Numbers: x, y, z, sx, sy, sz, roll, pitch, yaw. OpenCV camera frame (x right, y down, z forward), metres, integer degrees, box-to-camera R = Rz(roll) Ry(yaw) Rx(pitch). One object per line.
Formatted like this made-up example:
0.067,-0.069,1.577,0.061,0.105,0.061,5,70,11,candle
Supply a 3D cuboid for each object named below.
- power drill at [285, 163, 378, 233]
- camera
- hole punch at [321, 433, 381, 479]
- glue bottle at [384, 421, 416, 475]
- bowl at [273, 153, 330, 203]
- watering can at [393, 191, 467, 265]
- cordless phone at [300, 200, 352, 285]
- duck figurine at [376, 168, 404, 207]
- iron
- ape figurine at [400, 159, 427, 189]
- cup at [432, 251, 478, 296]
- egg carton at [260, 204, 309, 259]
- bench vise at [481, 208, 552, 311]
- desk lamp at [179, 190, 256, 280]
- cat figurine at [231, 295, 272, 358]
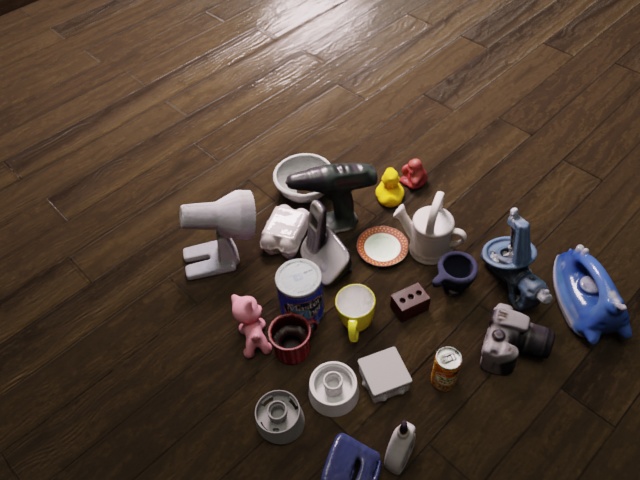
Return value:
0.032,-0.108,1.438,0.230,0.209,0.075,-17,52,-10,power drill
0.424,0.213,1.223,0.136,0.101,0.143,16,53,16,camera
0.060,0.431,1.071,0.101,0.091,0.109,15,53,15,hole punch
0.152,0.372,1.060,0.037,0.173,0.078,25,56,22,glue bottle
-0.043,-0.157,1.569,0.167,0.075,0.167,-1,51,2,bowl
0.263,-0.036,1.375,0.172,0.194,0.101,1,51,4,watering can
0.013,0.005,1.362,0.094,0.185,0.147,-29,55,-19,cordless phone
0.189,-0.148,1.542,0.077,0.086,0.104,1,51,4,duck figurine
0.603,0.097,1.282,0.118,0.141,0.258,-10,51,-4,iron
0.257,-0.186,1.565,0.076,0.092,0.078,0,51,3,ape figurine
0.306,0.094,1.331,0.118,0.095,0.091,-29,55,-19,cup
-0.087,-0.024,1.466,0.107,0.069,0.150,12,52,13,egg carton
0.459,0.039,1.287,0.122,0.220,0.206,-36,57,-24,bench vise
-0.245,-0.017,1.376,0.203,0.214,0.117,-14,51,-8,desk lamp
-0.155,0.180,1.271,0.067,0.118,0.127,-16,52,-10,cat figurine
